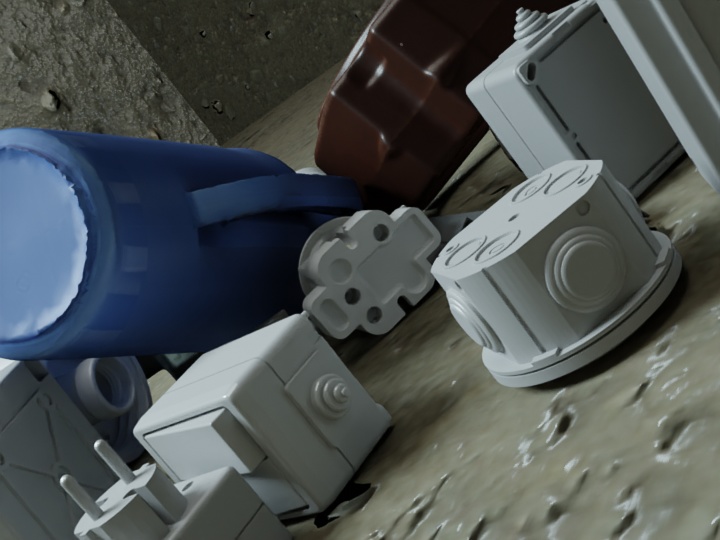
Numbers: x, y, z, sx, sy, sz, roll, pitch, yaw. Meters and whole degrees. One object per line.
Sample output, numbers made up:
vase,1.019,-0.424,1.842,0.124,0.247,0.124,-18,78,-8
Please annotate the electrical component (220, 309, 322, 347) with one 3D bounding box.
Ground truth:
electrical component,-0.053,0.054,0.559,0.066,0.048,0.055,-34,5,17

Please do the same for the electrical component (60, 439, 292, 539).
electrical component,-0.077,0.097,0.392,0.047,0.076,0.065,-26,17,44

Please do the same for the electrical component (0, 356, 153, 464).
electrical component,-0.176,0.081,0.674,0.060,0.108,0.108,-26,16,23

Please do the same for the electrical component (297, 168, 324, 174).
electrical component,-0.078,-0.038,0.948,0.138,0.052,0.073,-37,12,2

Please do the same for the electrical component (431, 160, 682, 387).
electrical component,0.070,0.000,0.389,0.080,0.051,0.080,-36,12,9

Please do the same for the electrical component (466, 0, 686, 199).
electrical component,0.096,-0.078,0.493,0.062,0.096,0.061,-42,13,-15

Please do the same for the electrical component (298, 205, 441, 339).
electrical component,0.000,0.000,0.575,0.078,0.058,0.057,-44,15,-12

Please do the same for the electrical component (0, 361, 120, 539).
electrical component,-0.160,0.110,0.506,0.056,0.108,0.108,-32,13,13

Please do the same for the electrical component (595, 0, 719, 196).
electrical component,0.129,-0.084,0.384,0.057,0.113,0.078,-32,13,14

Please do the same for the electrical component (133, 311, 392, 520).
electrical component,-0.039,0.065,0.437,0.096,0.061,0.061,-24,18,48
